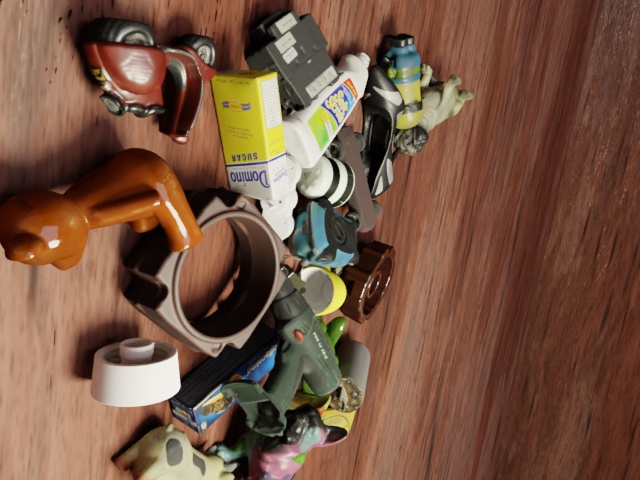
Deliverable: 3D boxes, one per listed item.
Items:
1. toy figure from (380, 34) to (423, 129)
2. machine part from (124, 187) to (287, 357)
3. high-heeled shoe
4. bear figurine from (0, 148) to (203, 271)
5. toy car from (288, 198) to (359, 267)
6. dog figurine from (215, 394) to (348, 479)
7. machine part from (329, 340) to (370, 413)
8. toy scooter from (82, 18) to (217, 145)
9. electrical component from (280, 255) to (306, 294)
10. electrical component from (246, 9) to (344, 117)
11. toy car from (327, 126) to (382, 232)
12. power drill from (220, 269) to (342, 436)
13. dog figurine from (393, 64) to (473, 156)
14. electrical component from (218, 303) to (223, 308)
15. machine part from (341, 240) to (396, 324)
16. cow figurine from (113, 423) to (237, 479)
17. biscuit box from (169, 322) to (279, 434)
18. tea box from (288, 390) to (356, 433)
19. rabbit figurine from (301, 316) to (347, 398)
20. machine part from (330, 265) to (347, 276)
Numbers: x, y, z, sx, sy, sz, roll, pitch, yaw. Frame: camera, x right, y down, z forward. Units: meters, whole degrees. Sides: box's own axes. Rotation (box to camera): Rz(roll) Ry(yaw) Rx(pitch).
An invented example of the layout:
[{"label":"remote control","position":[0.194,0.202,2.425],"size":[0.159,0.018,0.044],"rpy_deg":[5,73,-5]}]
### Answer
[{"label":"toy figure","position":[0.161,-0.308,1.059],"size":[0.082,0.089,0.179],"rpy_deg":[-8,123,-6]},{"label":"machine part","position":[-0.149,0.044,0.751],"size":[0.201,0.087,0.201],"rpy_deg":[-58,138,-23]},{"label":"high-heeled shoe","position":[0.099,-0.196,1.029],"size":[0.145,0.086,0.248],"rpy_deg":[-51,140,-22]},{"label":"bear figurine","position":[-0.243,-0.016,0.582],"size":[0.196,0.120,0.131],"rpy_deg":[-43,138,-35]},{"label":"toy car","position":[-0.002,-0.003,0.940],"size":[0.161,0.103,0.109],"rpy_deg":[19,63,-58]},{"label":"dog figurine","position":[-0.052,0.358,0.918],"size":[0.219,0.109,0.191],"rpy_deg":[-31,137,3]},{"label":"machine part","position":[0.060,0.276,1.104],"size":[0.243,0.079,0.079],"rpy_deg":[-58,154,-73]},{"label":"toy scooter","position":[-0.192,-0.179,0.631],"size":[0.184,0.075,0.135],"rpy_deg":[-16,117,-56]},{"label":"electrical component","position":[-0.062,0.071,0.941],"size":[0.078,0.045,0.102],"rpy_deg":[-45,141,3]},{"label":"electrical component","position":[-0.040,-0.269,0.796],"size":[0.115,0.058,0.134],"rpy_deg":[-48,114,-34]},{"label":"toy car","position":[0.062,-0.112,1.015],"size":[0.089,0.053,0.202],"rpy_deg":[-31,109,-45]},{"label":"power drill","position":[-0.065,0.178,0.835],"size":[0.231,0.086,0.207],"rpy_deg":[58,32,-16]},{"label":"dog figurine","position":[0.237,-0.267,1.196],"size":[0.172,0.121,0.190],"rpy_deg":[18,103,-53]},{"label":"electrical component","position":[-0.138,0.116,0.867],"size":[0.063,0.021,0.093],"rpy_deg":[-24,122,-48]},{"label":"machine part","position":[0.101,0.088,1.139],"size":[0.179,0.056,0.179],"rpy_deg":[-47,150,-38]},{"label":"cow figurine","position":[-0.207,0.347,0.813],"size":[0.127,0.086,0.194],"rpy_deg":[-43,135,-28]},{"label":"biscuit box","position":[-0.143,0.213,0.862],"size":[0.203,0.063,0.059],"rpy_deg":[-37,133,-41]},{"label":"tea box","position":[-0.013,0.348,1.071],"size":[0.169,0.098,0.068],"rpy_deg":[20,87,-57]},{"label":"rabbit figurine","position":[-0.017,0.212,1.026],"size":[0.170,0.121,0.159],"rpy_deg":[58,47,-69]},{"label":"machine part","position":[0.035,0.011,1.058],"size":[0.084,0.039,0.138],"rpy_deg":[-41,136,-28]}]
